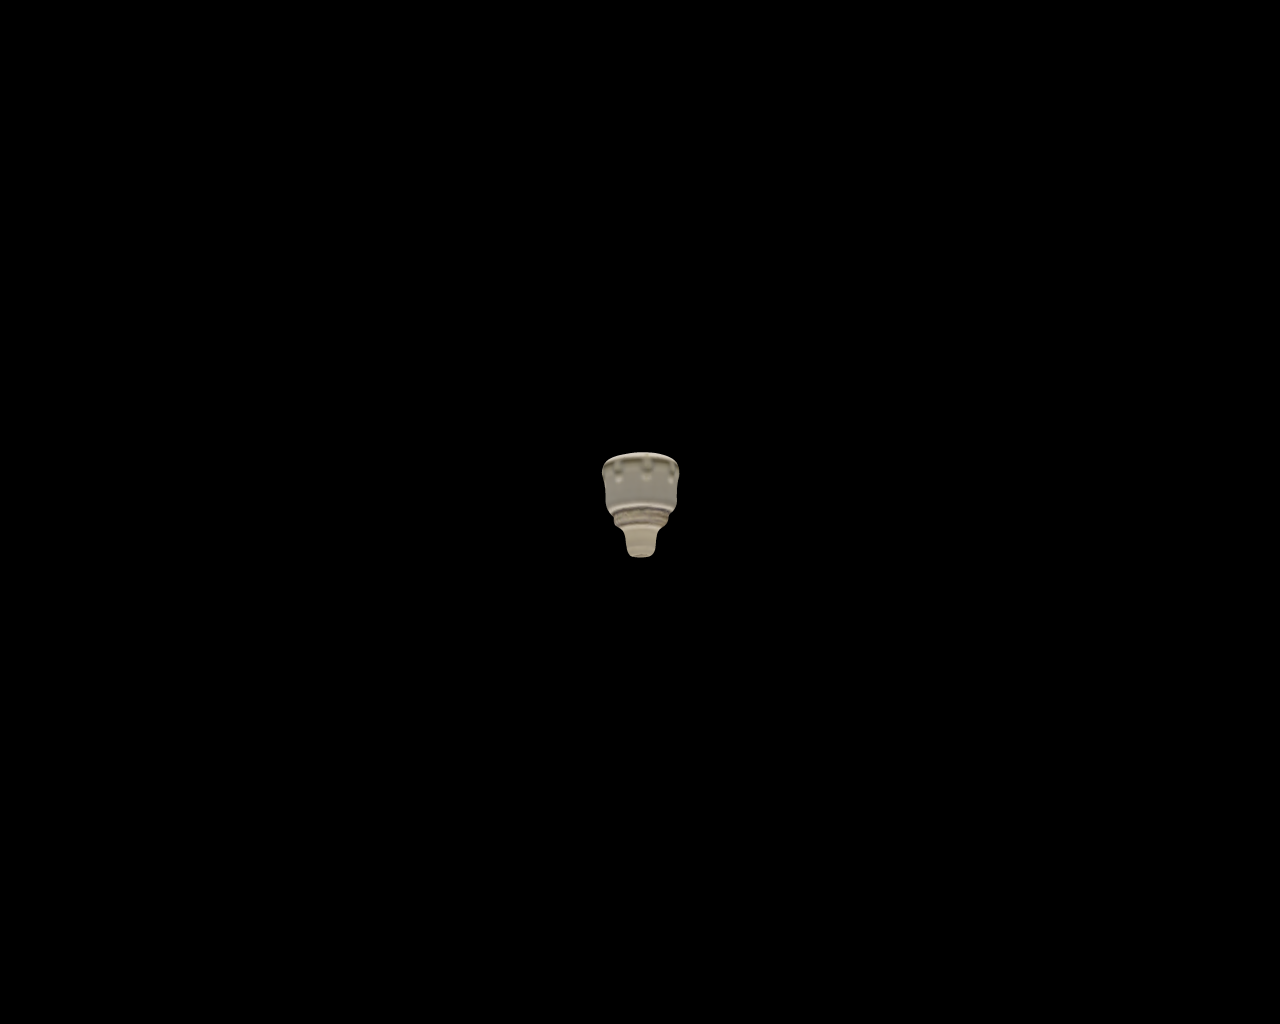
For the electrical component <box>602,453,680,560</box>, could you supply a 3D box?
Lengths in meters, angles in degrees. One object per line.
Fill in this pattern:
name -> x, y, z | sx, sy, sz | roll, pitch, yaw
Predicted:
electrical component -> 0.001, -0.003, 0.650 | 0.048, 0.062, 0.048 | 0, -11, 0
